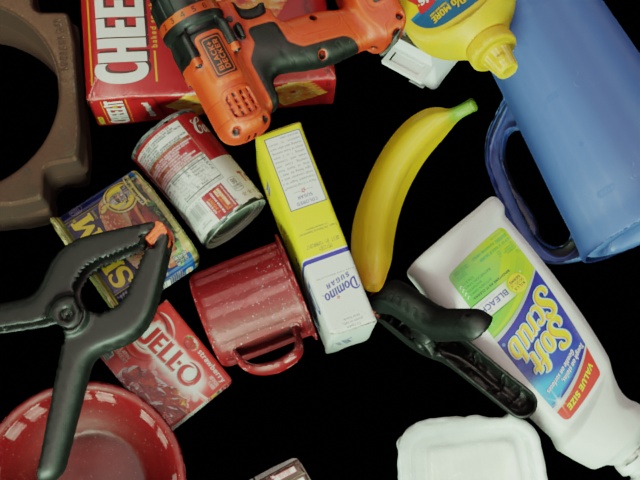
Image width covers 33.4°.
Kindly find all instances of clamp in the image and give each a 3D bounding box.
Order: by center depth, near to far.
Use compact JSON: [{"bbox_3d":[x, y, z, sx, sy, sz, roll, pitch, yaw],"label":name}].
[{"bbox_3d":[-0.203,0.058,0.831,0.164,0.036,0.210,37,81,11],"label":"clamp"},{"bbox_3d":[0.093,0.069,0.845,0.039,0.120,0.172,-43,47,-21],"label":"clamp"}]

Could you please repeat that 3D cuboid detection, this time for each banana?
[{"bbox_3d":[0.065,-0.044,0.912,0.037,0.070,0.197,37,70,-26],"label":"banana"}]

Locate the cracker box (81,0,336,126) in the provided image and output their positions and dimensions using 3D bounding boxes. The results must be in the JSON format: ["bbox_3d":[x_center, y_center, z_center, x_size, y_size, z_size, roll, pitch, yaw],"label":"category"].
[{"bbox_3d":[-0.100,-0.196,0.941,0.213,0.072,0.164,-5,76,-3],"label":"cracker box"}]

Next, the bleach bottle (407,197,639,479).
[{"bbox_3d":[0.189,0.089,0.885,0.102,0.068,0.251,-40,83,-10],"label":"bleach bottle"}]

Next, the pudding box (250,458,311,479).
[{"bbox_3d":[-0.048,0.203,0.818,0.090,0.113,0.039,-27,80,-8],"label":"pudding box"}]

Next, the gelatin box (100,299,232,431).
[{"bbox_3d":[-0.128,0.106,0.882,0.073,0.030,0.089,-38,80,-11],"label":"gelatin box"}]

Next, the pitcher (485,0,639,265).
[{"bbox_3d":[0.220,-0.106,0.912,0.149,0.145,0.243,-20,73,-20],"label":"pitcher"}]

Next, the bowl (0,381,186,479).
[{"bbox_3d":[-0.184,0.195,0.843,0.162,0.055,0.162,1,75,-2],"label":"bowl"}]

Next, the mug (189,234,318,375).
[{"bbox_3d":[-0.052,0.061,0.863,0.081,0.093,0.117,-21,51,-3],"label":"mug"}]

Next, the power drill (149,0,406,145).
[{"bbox_3d":[-0.039,-0.188,0.867,0.187,0.057,0.184,-26,87,-16],"label":"power drill"}]

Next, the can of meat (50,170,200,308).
[{"bbox_3d":[-0.162,0.003,0.895,0.084,0.057,0.102,-35,80,-13],"label":"can of meat"}]

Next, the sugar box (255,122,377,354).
[{"bbox_3d":[-0.006,0.001,0.883,0.048,0.093,0.176,-17,76,-6],"label":"sugar box"}]

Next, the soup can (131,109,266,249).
[{"bbox_3d":[-0.103,-0.051,0.905,0.068,0.068,0.102,-38,81,-11],"label":"soup can"}]

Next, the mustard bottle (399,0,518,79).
[{"bbox_3d":[0.107,-0.208,0.890,0.096,0.058,0.192,-35,64,8],"label":"mustard bottle"}]
